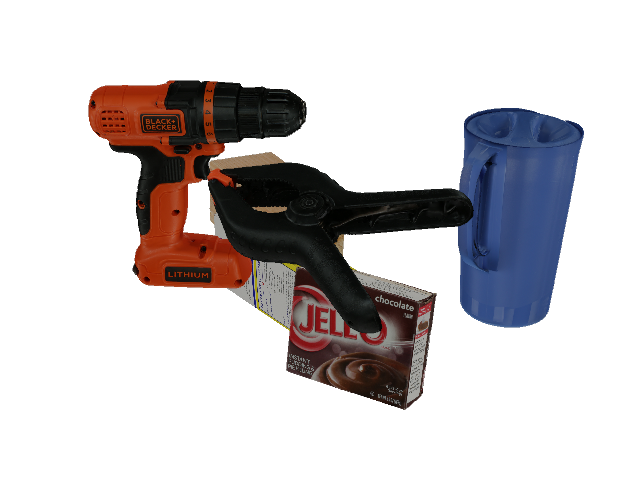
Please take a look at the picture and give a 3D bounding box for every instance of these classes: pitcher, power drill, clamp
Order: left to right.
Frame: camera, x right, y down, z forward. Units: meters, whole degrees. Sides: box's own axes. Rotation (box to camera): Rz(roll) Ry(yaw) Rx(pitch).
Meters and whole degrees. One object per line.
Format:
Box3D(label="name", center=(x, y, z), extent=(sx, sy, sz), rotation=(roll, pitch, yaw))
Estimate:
Box3D(label="power drill", center=(-0.102, -0.050, 0.933), extent=(0.184, 0.188, 0.057), rotation=(2, 28, 7))
Box3D(label="clamp", center=(-0.004, -0.003, 0.656), extent=(0.172, 0.039, 0.120), rotation=(11, 40, 26))
Box3D(label="pitcher", center=(0.218, -0.022, 1.239), extent=(0.149, 0.243, 0.145), rotation=(-1, 25, -5))

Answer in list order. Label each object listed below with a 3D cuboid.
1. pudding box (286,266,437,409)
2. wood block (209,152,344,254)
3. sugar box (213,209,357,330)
Box3D(label="pudding box", center=(0.031, 0.072, 0.844), extent=(0.114, 0.090, 0.039), rotation=(14, 19, 26))
Box3D(label="wood block", center=(-0.058, -0.031, 1.311), extent=(0.090, 0.090, 0.206), rotation=(-10, 26, -25))
Box3D(label="sugar box", center=(-0.037, 0.037, 1.086), extent=(0.048, 0.093, 0.176), rotation=(-26, 42, -32))
